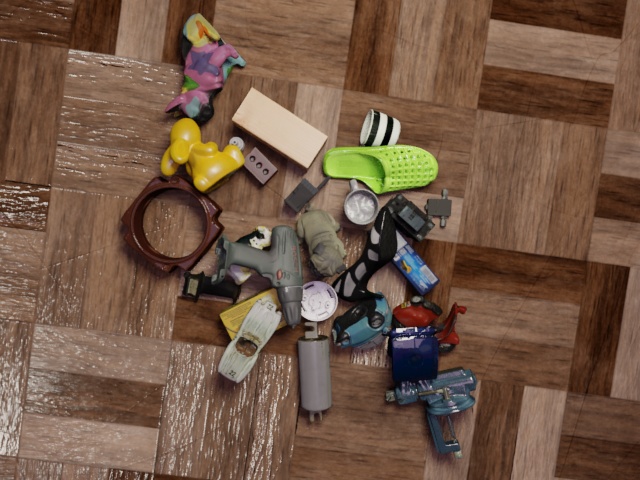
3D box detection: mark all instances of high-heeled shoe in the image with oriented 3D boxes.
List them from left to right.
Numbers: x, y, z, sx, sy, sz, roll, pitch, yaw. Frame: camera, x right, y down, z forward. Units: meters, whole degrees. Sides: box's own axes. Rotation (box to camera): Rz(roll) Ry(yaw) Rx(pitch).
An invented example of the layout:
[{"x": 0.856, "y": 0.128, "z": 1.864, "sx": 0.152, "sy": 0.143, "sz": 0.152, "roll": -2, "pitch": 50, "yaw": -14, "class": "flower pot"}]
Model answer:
[{"x": 0.097, "y": 0.033, "z": 1.260, "sx": 0.145, "sy": 0.086, "sz": 0.248, "roll": 14, "pitch": 106, "yaw": 35, "class": "high-heeled shoe"}]

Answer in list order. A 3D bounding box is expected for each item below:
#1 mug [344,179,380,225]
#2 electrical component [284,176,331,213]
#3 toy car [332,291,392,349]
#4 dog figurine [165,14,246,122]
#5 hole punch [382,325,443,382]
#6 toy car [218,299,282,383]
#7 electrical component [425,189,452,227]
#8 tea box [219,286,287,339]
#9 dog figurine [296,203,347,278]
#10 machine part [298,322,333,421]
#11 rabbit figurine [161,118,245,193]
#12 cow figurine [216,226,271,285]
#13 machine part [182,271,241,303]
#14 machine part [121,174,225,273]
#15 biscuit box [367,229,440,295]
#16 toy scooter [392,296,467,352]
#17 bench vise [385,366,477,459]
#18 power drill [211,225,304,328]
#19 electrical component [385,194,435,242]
[{"x": 0.089, "y": -0.087, "z": 1.271, "sx": 0.081, "sy": 0.107, "sz": 0.109, "roll": -24, "pitch": 89, "yaw": -2, "class": "mug"}, {"x": -0.030, "y": -0.120, "z": 1.282, "sx": 0.048, "sy": 0.075, "sz": 0.119, "roll": 42, "pitch": 94, "yaw": -4, "class": "electrical component"}, {"x": 0.112, "y": 0.209, "z": 1.287, "sx": 0.161, "sy": 0.109, "sz": 0.102, "roll": -38, "pitch": 113, "yaw": 8, "class": "toy car"}, {"x": -0.292, "y": -0.385, "z": 1.251, "sx": 0.191, "sy": 0.108, "sz": 0.219, "roll": 44, "pitch": 93, "yaw": -4, "class": "dog figurine"}, {"x": 0.215, "y": 0.262, "z": 1.240, "sx": 0.142, "sy": 0.092, "sz": 0.115, "roll": -3, "pitch": 132, "yaw": 1, "class": "hole punch"}, {"x": -0.161, "y": 0.229, "z": 1.231, "sx": 0.073, "sy": 0.056, "sz": 0.201, "roll": 31, "pitch": 92, "yaw": -3, "class": "toy car"}, {"x": 0.290, "y": -0.080, "z": 1.320, "sx": 0.063, "sy": 0.021, "sz": 0.094, "roll": 4, "pitch": 92, "yaw": -2, "class": "electrical component"}, {"x": -0.143, "y": 0.178, "z": 1.291, "sx": 0.170, "sy": 0.068, "sz": 0.098, "roll": -24, "pitch": 93, "yaw": 0, "class": "tea box"}, {"x": 0.002, "y": -0.004, "z": 1.230, "sx": 0.121, "sy": 0.190, "sz": 0.172, "roll": -31, "pitch": 91, "yaw": -1, "class": "dog figurine"}, {"x": -0.011, "y": 0.318, "z": 1.296, "sx": 0.079, "sy": 0.079, "sz": 0.243, "roll": -2, "pitch": 91, "yaw": -2, "class": "machine part"}, {"x": -0.287, "y": -0.193, "z": 1.226, "sx": 0.162, "sy": 0.122, "sz": 0.173, "roll": -35, "pitch": 95, "yaw": -41, "class": "rabbit figurine"}, {"x": -0.166, "y": 0.017, "z": 1.279, "sx": 0.098, "sy": 0.068, "sz": 0.167, "roll": 43, "pitch": 73, "yaw": -6, "class": "cow figurine"}, {"x": -0.259, "y": 0.115, "z": 1.290, "sx": 0.139, "sy": 0.039, "sz": 0.084, "roll": 9, "pitch": 124, "yaw": -8, "class": "machine part"}, {"x": -0.345, "y": -0.038, "z": 1.269, "sx": 0.201, "sy": 0.087, "sz": 0.201, "roll": 39, "pitch": 91, "yaw": -1, "class": "machine part"}, {"x": 0.201, "y": 0.040, "z": 1.301, "sx": 0.059, "sy": 0.063, "sz": 0.202, "roll": -40, "pitch": 93, "yaw": 0, "class": "biscuit box"}, {"x": 0.272, "y": 0.187, "z": 1.287, "sx": 0.184, "sy": 0.075, "sz": 0.135, "roll": 28, "pitch": 123, "yaw": -7, "class": "toy scooter"}, {"x": 0.279, "y": 0.410, "z": 1.291, "sx": 0.224, "sy": 0.129, "sz": 0.240, "roll": -15, "pitch": 88, "yaw": 1, "class": "bench vise"}, {"x": -0.132, "y": 0.074, "z": 1.196, "sx": 0.207, "sy": 0.086, "sz": 0.232, "roll": 7, "pitch": 75, "yaw": -18, "class": "power drill"}, {"x": 0.205, "y": -0.052, "z": 1.263, "sx": 0.115, "sy": 0.134, "sz": 0.058, "roll": 40, "pitch": 90, "yaw": -1, "class": "electrical component"}]
